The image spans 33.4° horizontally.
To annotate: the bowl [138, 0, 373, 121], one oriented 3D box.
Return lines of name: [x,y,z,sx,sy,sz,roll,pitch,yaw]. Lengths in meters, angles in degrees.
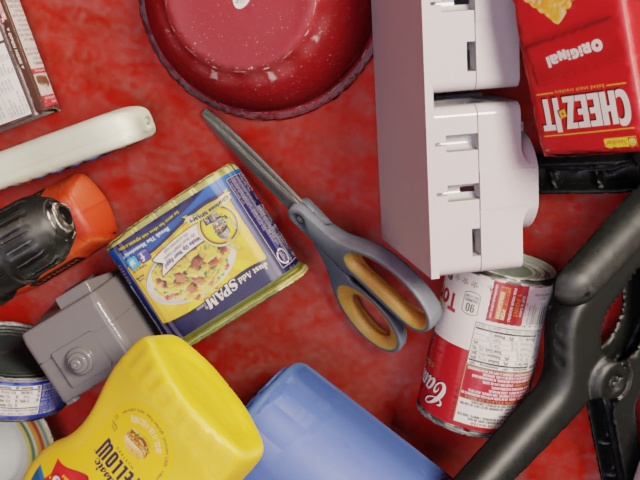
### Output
bowl: [-0.041,-0.148,0.637,0.162,0.055,0.162,3,105,11]

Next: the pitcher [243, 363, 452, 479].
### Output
pitcher: [0.037,0.195,0.652,0.243,0.149,0.145,40,85,7]

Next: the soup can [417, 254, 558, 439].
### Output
soup can: [0.102,0.061,0.652,0.068,0.068,0.102,13,105,8]

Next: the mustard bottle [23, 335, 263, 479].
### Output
mustard bottle: [-0.125,0.151,0.626,0.192,0.058,0.096,-47,72,16]

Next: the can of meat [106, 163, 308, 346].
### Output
can of meat: [-0.073,0.012,0.677,0.102,0.057,0.084,-32,93,8]

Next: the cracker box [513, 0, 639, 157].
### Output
cracker box: [0.163,-0.164,0.536,0.072,0.163,0.214,1,108,51]

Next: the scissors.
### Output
scissors: [-0.004,0.001,0.680,0.202,0.016,0.096,38,149,25]

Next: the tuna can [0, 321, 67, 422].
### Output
tuna can: [-0.207,0.087,0.713,0.086,0.086,0.034,15,108,8]

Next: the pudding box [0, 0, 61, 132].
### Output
pudding box: [-0.239,-0.108,0.696,0.114,0.039,0.090,-16,101,17]

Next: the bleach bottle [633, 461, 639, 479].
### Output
bleach bottle: [0.258,0.076,0.622,0.102,0.068,0.251,11,101,-20]

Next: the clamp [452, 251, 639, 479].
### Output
clamp: [0.153,0.083,0.629,0.164,0.036,0.210,4,102,-34]

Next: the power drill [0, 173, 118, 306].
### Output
power drill: [-0.193,0.010,0.638,0.185,0.187,0.057,-26,96,18]

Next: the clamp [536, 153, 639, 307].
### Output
clamp: [0.187,-0.026,0.596,0.171,0.120,0.039,-19,138,13]
